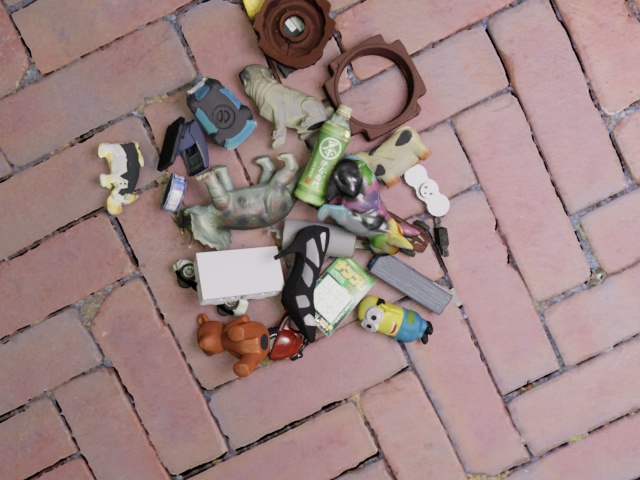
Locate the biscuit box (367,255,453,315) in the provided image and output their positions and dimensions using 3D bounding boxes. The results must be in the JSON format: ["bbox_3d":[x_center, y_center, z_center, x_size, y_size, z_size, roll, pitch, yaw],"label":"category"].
[{"bbox_3d":[0.210,0.096,1.269,0.203,0.059,0.063,33,95,-4],"label":"biscuit box"}]

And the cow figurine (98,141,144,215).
[{"bbox_3d":[-0.452,-0.143,1.239,0.098,0.068,0.167,-4,96,-6],"label":"cow figurine"}]

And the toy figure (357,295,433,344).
[{"bbox_3d":[0.174,0.190,1.268,0.180,0.089,0.082,18,96,-11],"label":"toy figure"}]

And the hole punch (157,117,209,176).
[{"bbox_3d":[-0.301,-0.206,1.206,0.092,0.142,0.115,13,79,-28],"label":"hole punch"}]

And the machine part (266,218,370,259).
[{"bbox_3d":[-0.003,-0.004,1.250,0.243,0.079,0.079,7,95,0],"label":"machine part"}]

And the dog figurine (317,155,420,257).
[{"bbox_3d":[0.119,-0.063,1.163,0.219,0.108,0.191,26,123,7],"label":"dog figurine"}]

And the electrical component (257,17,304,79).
[{"bbox_3d":[-0.058,-0.451,1.217,0.134,0.058,0.115,-33,97,2],"label":"electrical component"}]

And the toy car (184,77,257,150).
[{"bbox_3d":[-0.228,-0.280,1.206,0.161,0.103,0.109,45,83,-14],"label":"toy car"}]

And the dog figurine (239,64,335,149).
[{"bbox_3d":[-0.076,-0.324,1.207,0.172,0.121,0.190,-19,84,-16],"label":"dog figurine"}]

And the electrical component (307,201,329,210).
[{"bbox_3d":[0.013,-0.116,1.248,0.045,0.078,0.102,36,101,37],"label":"electrical component"}]

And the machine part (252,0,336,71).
[{"bbox_3d":[-0.055,-0.457,1.160,0.179,0.056,0.179,0,97,-1],"label":"machine part"}]

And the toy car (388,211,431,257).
[{"bbox_3d":[0.167,-0.035,1.259,0.202,0.053,0.089,30,88,-2],"label":"toy car"}]

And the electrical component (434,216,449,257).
[{"bbox_3d":[0.285,-0.008,1.257,0.021,0.063,0.094,-8,95,0],"label":"electrical component"}]

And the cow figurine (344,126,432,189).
[{"bbox_3d":[0.140,-0.179,1.209,0.195,0.085,0.127,-38,85,19],"label":"cow figurine"}]

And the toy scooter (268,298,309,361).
[{"bbox_3d":[-0.051,0.213,1.272,0.135,0.075,0.183,24,90,-4],"label":"toy scooter"}]

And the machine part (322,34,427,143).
[{"bbox_3d":[0.123,-0.340,1.215,0.201,0.087,0.201,-29,95,4],"label":"machine part"}]

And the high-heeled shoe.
[{"bbox_3d":[-0.012,0.094,1.196,0.145,0.086,0.248,-25,107,-22],"label":"high-heeled shoe"}]

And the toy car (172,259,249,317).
[{"bbox_3d":[-0.258,0.113,1.256,0.202,0.073,0.056,36,59,-3],"label":"toy car"}]

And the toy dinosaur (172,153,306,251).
[{"bbox_3d":[-0.147,-0.089,1.226,0.405,0.131,0.192,-12,107,-4],"label":"toy dinosaur"}]

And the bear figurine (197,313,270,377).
[{"bbox_3d":[-0.218,0.229,1.221,0.196,0.132,0.120,0,98,23],"label":"bear figurine"}]
